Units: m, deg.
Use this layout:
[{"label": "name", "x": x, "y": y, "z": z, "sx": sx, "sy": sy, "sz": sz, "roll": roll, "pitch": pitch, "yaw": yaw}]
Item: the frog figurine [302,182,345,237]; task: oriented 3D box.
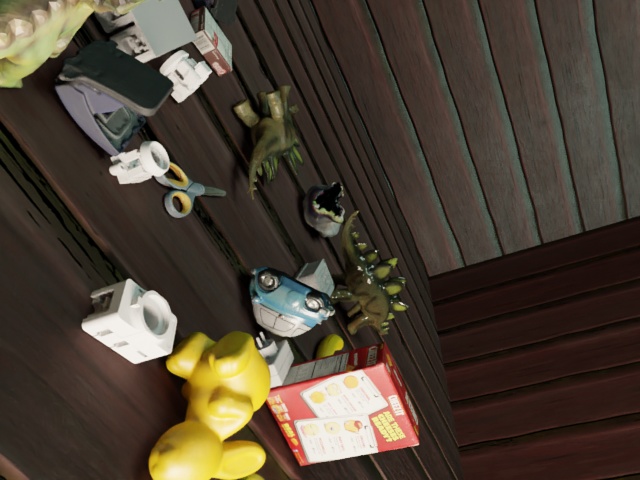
[{"label": "frog figurine", "x": 0.004, "y": -0.070, "z": 1.385, "sx": 0.156, "sy": 0.123, "sz": 0.139, "roll": 121, "pitch": -50, "yaw": -63}]

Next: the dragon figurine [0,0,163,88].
[{"label": "dragon figurine", "x": -0.241, "y": -0.225, "z": 0.488, "sx": 0.420, "sy": 0.242, "sz": 0.119, "roll": -92, "pitch": 163, "yaw": -49}]
